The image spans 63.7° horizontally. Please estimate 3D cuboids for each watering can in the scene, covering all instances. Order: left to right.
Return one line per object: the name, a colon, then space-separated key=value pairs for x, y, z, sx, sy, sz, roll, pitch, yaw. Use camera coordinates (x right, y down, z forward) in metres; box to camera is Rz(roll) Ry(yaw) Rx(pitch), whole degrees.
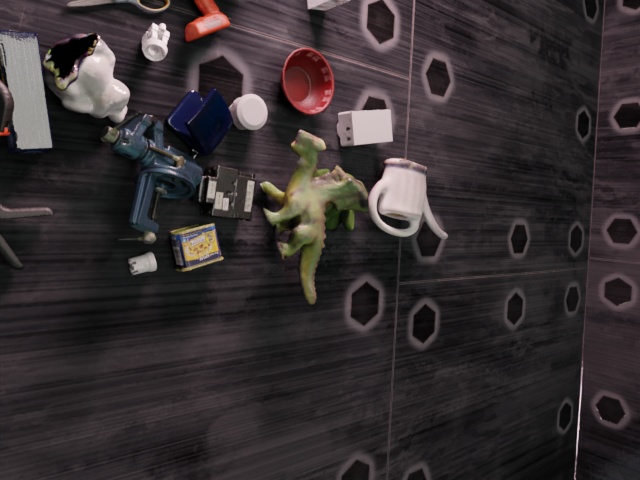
watering can: x=0.271 y=-0.117 z=1.519 sx=0.346 sy=0.104 sz=0.225 roll=10 pitch=86 yaw=-39

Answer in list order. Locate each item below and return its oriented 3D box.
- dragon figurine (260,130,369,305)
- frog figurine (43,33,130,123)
dragon figurine: x=0.004 y=-0.061 z=1.221 sx=0.243 sy=0.124 sz=0.405 roll=-22 pitch=109 yaw=1
frog figurine: x=-0.421 y=-0.295 z=0.954 sx=0.157 sy=0.123 sz=0.139 roll=58 pitch=41 yaw=-70
